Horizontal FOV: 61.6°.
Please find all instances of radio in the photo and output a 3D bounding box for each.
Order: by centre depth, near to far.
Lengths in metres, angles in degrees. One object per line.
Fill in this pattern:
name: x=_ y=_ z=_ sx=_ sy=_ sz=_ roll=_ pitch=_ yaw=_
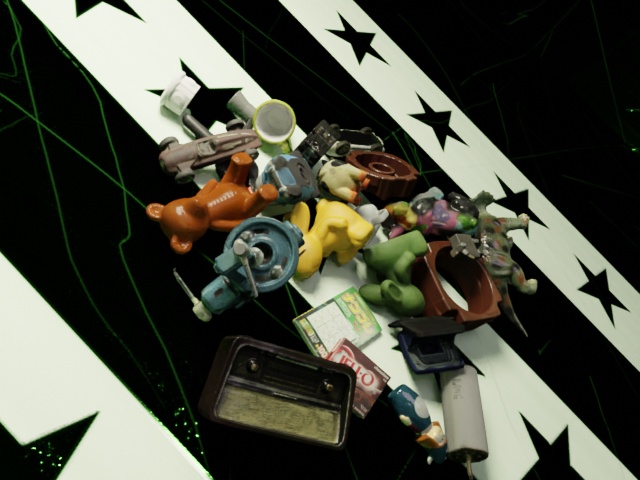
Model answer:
radio: x=-0.058 y=0.233 z=0.831 sx=0.229 sy=0.073 sz=0.131 roll=22 pitch=72 yaw=-24

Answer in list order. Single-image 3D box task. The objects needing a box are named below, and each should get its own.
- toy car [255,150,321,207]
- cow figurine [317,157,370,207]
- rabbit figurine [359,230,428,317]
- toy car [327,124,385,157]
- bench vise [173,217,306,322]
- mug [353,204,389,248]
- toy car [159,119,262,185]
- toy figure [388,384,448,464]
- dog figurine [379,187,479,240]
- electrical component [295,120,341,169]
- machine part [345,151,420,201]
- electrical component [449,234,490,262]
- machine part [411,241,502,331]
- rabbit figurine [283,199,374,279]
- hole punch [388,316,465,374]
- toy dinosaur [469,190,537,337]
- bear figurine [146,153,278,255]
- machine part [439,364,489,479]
toy car: x=-0.074 y=-0.109 z=1.071 sx=0.109 sy=0.103 sz=0.161 roll=61 pitch=24 yaw=-1
cow figurine: x=0.038 y=-0.127 z=1.153 sx=0.127 sy=0.085 sz=0.195 roll=28 pitch=4 yaw=6
rabbit figurine: x=0.165 y=0.082 z=1.117 sx=0.159 sy=0.121 sz=0.170 roll=-18 pitch=85 yaw=-43
toy car: x=0.081 y=-0.243 z=1.342 sx=0.201 sy=0.056 sz=0.073 roll=-5 pitch=56 yaw=-41
bench vise: x=-0.123 y=0.042 z=0.833 sx=0.224 sy=0.240 sz=0.129 roll=-28 pitch=82 yaw=-3
mug: x=0.100 y=-0.043 z=1.170 sx=0.080 sy=0.109 sz=0.107 roll=55 pitch=32 yaw=-7
toy car: x=-0.209 y=-0.174 z=1.034 sx=0.202 sy=0.053 sz=0.089 roll=-21 pitch=74 yaw=-21
toy figure: x=0.184 y=0.337 z=0.977 sx=0.064 sy=0.058 sz=0.154 roll=-35 pitch=84 yaw=-25
dog figurine: x=0.246 y=-0.048 z=1.251 sx=0.192 sy=0.108 sz=0.219 roll=25 pitch=27 yaw=36
electrical component: x=-0.017 y=-0.199 z=1.190 sx=0.058 sy=0.115 sz=0.134 roll=44 pitch=43 yaw=-7
machine part: x=0.144 y=-0.156 z=1.274 sx=0.179 sy=0.056 sz=0.179 roll=10 pitch=30 yaw=-6
electrical component: x=0.339 y=0.019 z=1.217 sx=0.102 sy=0.045 sz=0.078 roll=10 pitch=56 yaw=-32
machine part: x=0.300 y=0.106 z=1.218 sx=0.201 sy=0.087 sz=0.201 roll=-2 pitch=60 yaw=-39
rabbit figurine: x=-0.002 y=-0.003 z=1.058 sx=0.162 sy=0.122 sz=0.173 roll=49 pitch=62 yaw=-5
hole punch: x=0.218 y=0.203 z=1.064 sx=0.142 sy=0.116 sz=0.092 roll=-7 pitch=99 yaw=-11
toy dinosaur: x=0.433 y=0.033 z=1.358 sx=0.192 sy=0.131 sz=0.405 roll=11 pitch=56 yaw=-15
bear figurine: x=-0.193 y=-0.064 z=0.950 sx=0.196 sy=0.132 sz=0.120 roll=-21 pitch=68 yaw=-50
machine part: x=0.274 y=0.330 z=1.030 sx=0.079 sy=0.079 sz=0.243 roll=24 pitch=47 yaw=-21
